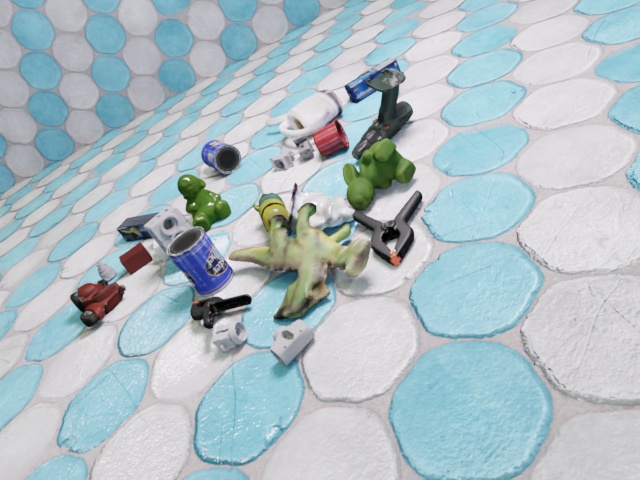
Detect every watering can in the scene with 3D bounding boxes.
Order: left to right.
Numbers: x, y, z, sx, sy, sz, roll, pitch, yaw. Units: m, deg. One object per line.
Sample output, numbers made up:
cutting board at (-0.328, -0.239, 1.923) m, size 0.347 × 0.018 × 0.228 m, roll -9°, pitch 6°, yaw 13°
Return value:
watering can at (-0.056, -0.436, 1.794) m, size 0.226 × 0.102 × 0.351 m, roll -37°, pitch 31°, yaw -13°

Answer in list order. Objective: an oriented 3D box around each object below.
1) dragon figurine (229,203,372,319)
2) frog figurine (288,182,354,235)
dragon figurine at (-0.059, 0.060, 1.105) m, size 0.406 × 0.120 × 0.249 m, roll -23°, pitch 39°, yaw 28°
frog figurine at (0.004, -0.063, 1.243) m, size 0.159 × 0.120 × 0.140 m, roll 11°, pitch 27°, yaw -2°
